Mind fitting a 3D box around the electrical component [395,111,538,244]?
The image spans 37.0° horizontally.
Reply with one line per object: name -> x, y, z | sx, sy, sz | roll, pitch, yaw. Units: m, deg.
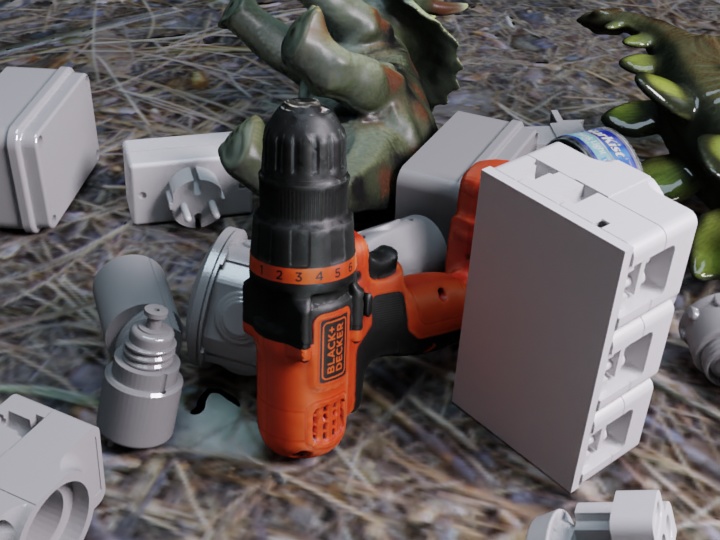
electrical component -> 0.072, -0.049, 0.714 | 0.057, 0.078, 0.113 | 16, 36, 21

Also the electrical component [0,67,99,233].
electrical component -> -0.225, -0.084, 0.735 | 0.057, 0.078, 0.113 | 4, 34, 5

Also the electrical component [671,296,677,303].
electrical component -> 0.180, -0.007, 0.678 | 0.048, 0.062, 0.048 | 3, 34, -2

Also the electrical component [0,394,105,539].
electrical component -> -0.159, 0.107, 0.486 | 0.056, 0.050, 0.089 | 18, 37, 19

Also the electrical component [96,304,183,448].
electrical component -> -0.110, 0.054, 0.549 | 0.040, 0.078, 0.040 | 12, 23, -5

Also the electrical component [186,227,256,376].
electrical component -> -0.062, 0.020, 0.599 | 0.051, 0.080, 0.080 | 15, 35, 6

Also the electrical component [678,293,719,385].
electrical component -> 0.213, 0.047, 0.620 | 0.048, 0.048, 0.062 | 3, 41, -2

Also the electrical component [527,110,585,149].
electrical component -> 0.140, -0.082, 0.803 | 0.064, 0.042, 0.081 | -3, 34, -5

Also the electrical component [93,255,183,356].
electrical component -> -0.123, 0.031, 0.607 | 0.043, 0.043, 0.081 | -9, 36, -18

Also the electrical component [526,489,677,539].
electrical component -> 0.105, 0.132, 0.461 | 0.057, 0.078, 0.058 | -7, 25, 25

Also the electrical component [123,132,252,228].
electrical component -> -0.113, -0.054, 0.729 | 0.083, 0.047, 0.075 | -7, 36, -16

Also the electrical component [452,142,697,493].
electrical component -> 0.106, 0.022, 0.549 | 0.062, 0.150, 0.089 | -24, 43, -33

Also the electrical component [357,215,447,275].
electrical component -> 0.000, 0.000, 0.655 | 0.077, 0.044, 0.079 | -22, 4, -40
